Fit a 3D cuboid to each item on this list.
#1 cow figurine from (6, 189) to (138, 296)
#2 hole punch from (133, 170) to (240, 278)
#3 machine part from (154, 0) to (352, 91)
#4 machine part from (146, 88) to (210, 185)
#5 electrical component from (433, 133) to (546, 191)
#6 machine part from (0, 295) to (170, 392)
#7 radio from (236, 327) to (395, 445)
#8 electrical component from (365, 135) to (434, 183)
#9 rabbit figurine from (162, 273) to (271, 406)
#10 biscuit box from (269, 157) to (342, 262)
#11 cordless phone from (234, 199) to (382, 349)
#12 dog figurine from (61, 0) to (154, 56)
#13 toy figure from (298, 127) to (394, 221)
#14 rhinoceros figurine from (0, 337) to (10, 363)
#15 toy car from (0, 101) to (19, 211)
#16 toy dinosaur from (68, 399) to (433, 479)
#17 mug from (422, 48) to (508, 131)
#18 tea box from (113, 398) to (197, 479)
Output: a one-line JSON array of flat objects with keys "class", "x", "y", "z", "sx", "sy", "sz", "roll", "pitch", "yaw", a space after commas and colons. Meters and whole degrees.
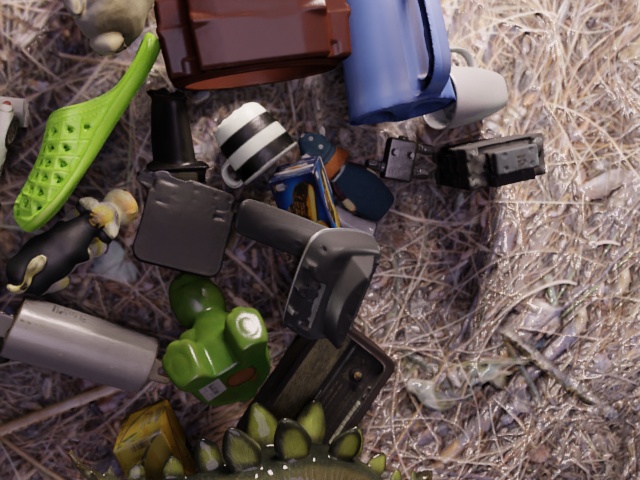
[{"class": "cow figurine", "x": -0.300, "y": -0.001, "z": 0.650, "sx": 0.167, "sy": 0.098, "sz": 0.068, "roll": -42, "pitch": 98, "yaw": -2}, {"class": "hole punch", "x": -0.173, "y": -0.017, "z": 0.683, "sx": 0.142, "sy": 0.092, "sz": 0.115, "roll": 17, "pitch": 82, "yaw": -16}, {"class": "machine part", "x": -0.076, "y": -0.224, "z": 0.607, "sx": 0.201, "sy": 0.201, "sz": 0.087, "roll": -12, "pitch": 102, "yaw": -10}, {"class": "machine part", "x": -0.185, "y": -0.122, "z": 0.681, "sx": 0.084, "sy": 0.039, "sz": 0.138, "roll": -5, "pitch": 113, "yaw": -2}, {"class": "electrical component", "x": 0.231, "y": -0.106, "z": 0.723, "sx": 0.115, "sy": 0.134, "sz": 0.058, "roll": -15, "pitch": 102, "yaw": -11}, {"class": "machine part", "x": -0.294, "y": 0.130, "z": 0.667, "sx": 0.243, "sy": 0.079, "sz": 0.079, "roll": 26, "pitch": 93, "yaw": -24}, {"class": "radio", "x": -0.008, "y": 0.222, "z": 0.755, "sx": 0.131, "sy": 0.073, "sz": 0.229, "roll": 35, "pitch": 92, "yaw": -13}, {"class": "electrical component", "x": 0.112, "y": -0.115, "z": 0.754, "sx": 0.094, "sy": 0.021, "sz": 0.063, "roll": 7, "pitch": 97, "yaw": -12}, {"class": "rabbit figurine", "x": -0.128, "y": 0.112, "z": 0.686, "sx": 0.121, "sy": 0.170, "sz": 0.159, "roll": -34, "pitch": 145, "yaw": -3}, {"class": "biscuit box", "x": -0.001, "y": -0.002, "z": 0.702, "sx": 0.063, "sy": 0.059, "sz": 0.202, "roll": -14, "pitch": 114, "yaw": 14}, {"class": "cordless phone", "x": -0.030, "y": 0.038, "z": 0.657, "sx": 0.184, "sy": 0.089, "sz": 0.146, "roll": 22, "pitch": 116, "yaw": 7}, {"class": "dog figurine", "x": -0.196, "y": -0.304, "z": 0.599, "sx": 0.191, "sy": 0.121, "sz": 0.172, "roll": -28, "pitch": 88, "yaw": -7}, {"class": "toy figure", "x": 0.030, "y": -0.086, "z": 0.724, "sx": 0.154, "sy": 0.064, "sz": 0.058, "roll": 38, "pitch": 129, "yaw": -10}, {"class": "rhinoceros figurine", "x": -0.477, "y": 0.130, "z": 0.652, "sx": 0.190, "sy": 0.073, "sz": 0.112, "roll": 11, "pitch": 86, "yaw": -11}, {"class": "toy car", "x": -0.404, "y": -0.082, "z": 0.616, "sx": 0.073, "sy": 0.056, "sz": 0.201, "roll": 21, "pitch": 115, "yaw": -14}, {"class": "toy dinosaur", "x": -0.059, "y": 0.308, "z": 0.673, "sx": 0.471, "sy": 0.105, "sz": 0.198, "roll": 2, "pitch": 91, "yaw": -21}, {"class": "mug", "x": 0.197, "y": -0.206, "z": 0.733, "sx": 0.107, "sy": 0.081, "sz": 0.109, "roll": -9, "pitch": 84, "yaw": -27}, {"class": "tea box", "x": -0.203, "y": 0.313, "z": 0.719, "sx": 0.068, "sy": 0.098, "sz": 0.169, "roll": -24, "pitch": 104, "yaw": -6}]
